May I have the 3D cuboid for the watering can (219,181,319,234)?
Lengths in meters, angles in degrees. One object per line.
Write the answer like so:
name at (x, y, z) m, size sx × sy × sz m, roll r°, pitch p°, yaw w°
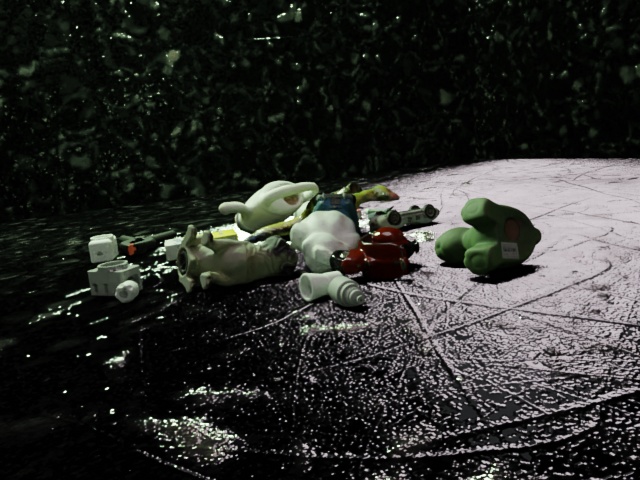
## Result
watering can at (-0.159, -0.086, 1.383) m, size 0.351 × 0.105 × 0.221 m, roll -17°, pitch -11°, yaw -41°

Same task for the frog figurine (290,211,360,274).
frog figurine at (0.006, 0.001, 0.988) m, size 0.138 × 0.122 × 0.159 m, roll 16°, pitch 3°, yaw 12°

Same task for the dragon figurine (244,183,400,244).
dragon figurine at (0.004, -0.067, 1.325) m, size 0.410 × 0.121 × 0.244 m, roll -15°, pitch 7°, yaw 5°
